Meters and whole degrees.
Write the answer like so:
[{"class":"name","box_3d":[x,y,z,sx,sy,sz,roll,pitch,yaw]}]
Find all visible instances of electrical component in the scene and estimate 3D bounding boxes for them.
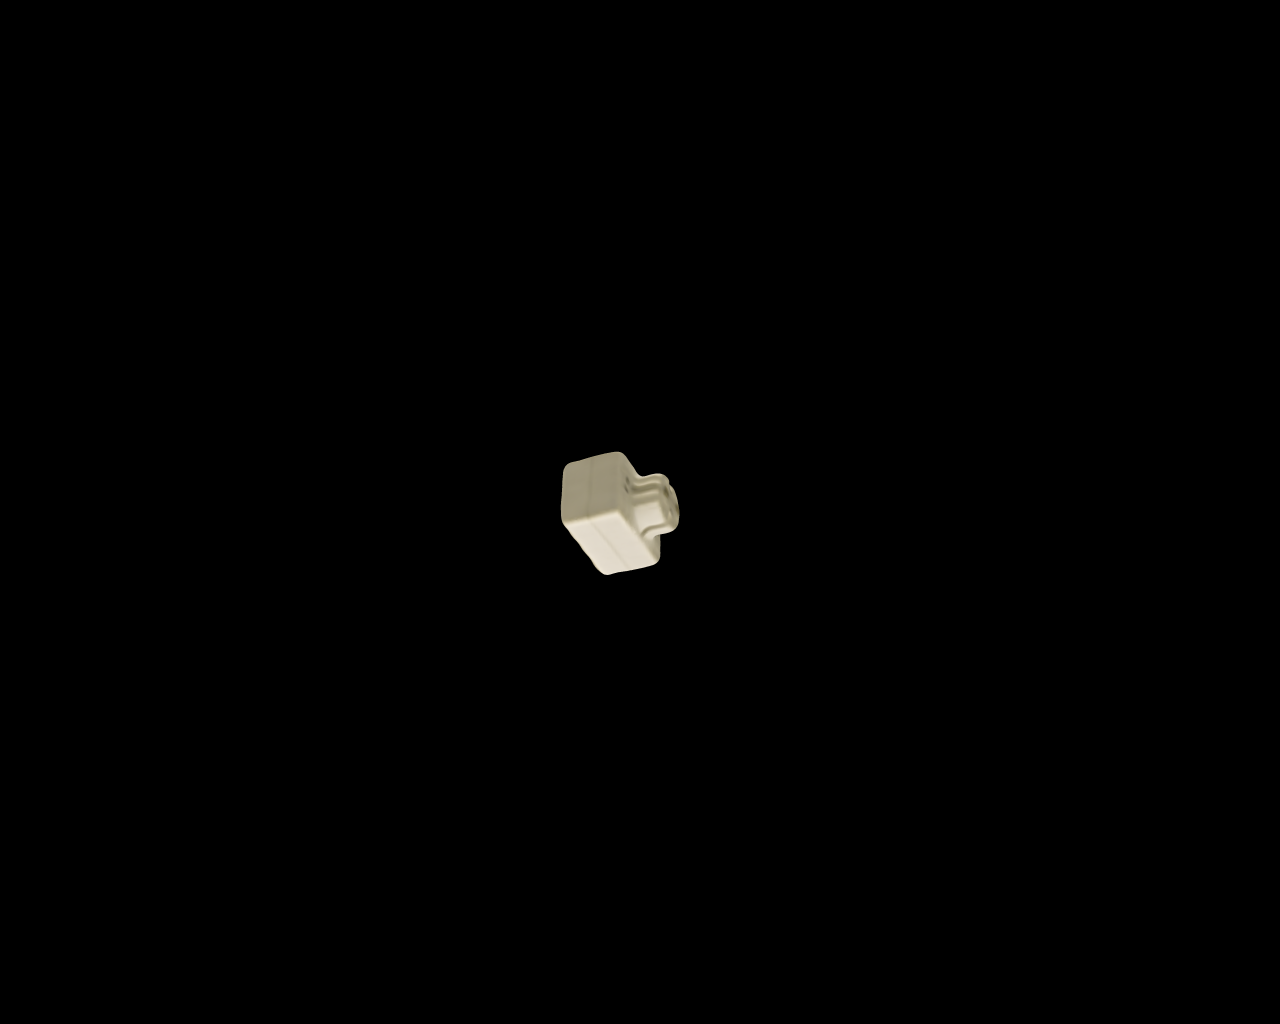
[{"class":"electrical component","box_3d":[0.001,-0.003,0.650,0.077,0.047,0.065,-13,-38,18]}]
